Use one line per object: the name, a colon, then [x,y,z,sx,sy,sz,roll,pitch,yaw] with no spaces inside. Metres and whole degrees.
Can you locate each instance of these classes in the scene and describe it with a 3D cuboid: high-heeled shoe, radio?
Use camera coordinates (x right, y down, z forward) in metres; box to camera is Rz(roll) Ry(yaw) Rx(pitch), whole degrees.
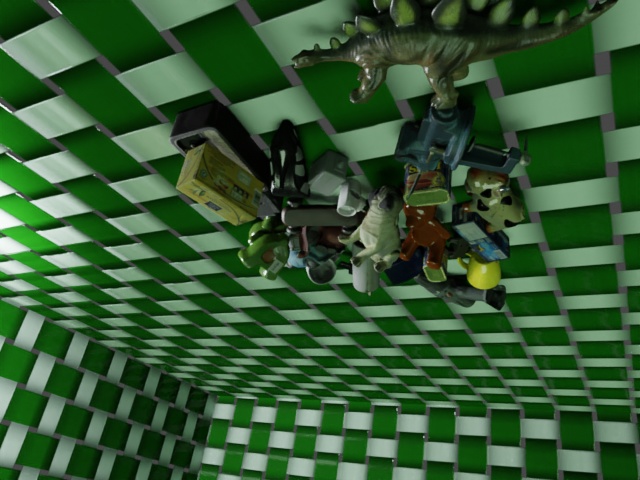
high-heeled shoe: [-0.065,-0.171,1.194,0.086,0.145,0.248,4,180,5]
radio: [-0.211,-0.188,1.167,0.131,0.073,0.229,-6,147,25]

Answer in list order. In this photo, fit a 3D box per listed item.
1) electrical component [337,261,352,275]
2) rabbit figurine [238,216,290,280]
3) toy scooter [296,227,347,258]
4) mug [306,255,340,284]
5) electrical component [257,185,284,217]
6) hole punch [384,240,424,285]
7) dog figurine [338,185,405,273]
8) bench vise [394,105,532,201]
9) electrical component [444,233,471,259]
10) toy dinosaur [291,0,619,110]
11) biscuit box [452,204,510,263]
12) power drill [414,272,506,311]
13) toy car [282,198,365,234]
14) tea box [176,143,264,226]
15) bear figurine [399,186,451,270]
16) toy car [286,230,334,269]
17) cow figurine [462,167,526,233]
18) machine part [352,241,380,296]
electrical component: [0.111,0.071,1.566,0.119,0.048,0.075,16,150,-11]
rabbit figurine: [-0.147,-0.005,1.425,0.121,0.170,0.159,25,107,-29]
toy scooter: [-0.003,-0.004,1.374,0.184,0.135,0.075,14,150,-10]
mug: [0.005,0.069,1.558,0.080,0.109,0.107,47,176,-15]
electrical component: [-0.155,-0.107,1.318,0.115,0.058,0.134,-2,149,25]
hole punch: [0.230,0.059,1.469,0.116,0.092,0.142,-8,143,23]
dog figurine: [0.158,-0.031,1.220,0.172,0.121,0.190,0,136,-47]
bench vise: [0.265,-0.167,1.007,0.241,0.129,0.223,16,150,6]
electrical component: [0.342,0.015,1.362,0.102,0.045,0.078,-13,125,-37]
toy dinosaur: [0.184,-0.301,0.810,0.472,0.105,0.198,-1,147,10]
biscuit box: [0.392,-0.017,1.300,0.059,0.063,0.202,-16,143,37]
power drill: [0.408,0.144,1.537,0.232,0.086,0.207,28,158,-37]
toy car: [0.008,-0.061,1.310,0.202,0.053,0.089,-2,110,-2]
tea box: [-0.206,-0.113,1.126,0.068,0.098,0.169,-16,142,38]
bear figurine: [0.236,-0.031,1.258,0.120,0.132,0.195,18,164,28]
toy car: [-0.037,0.015,1.466,0.162,0.109,0.102,-4,115,41]
cow figurine: [0.374,-0.092,1.147,0.127,0.085,0.194,-12,143,45]
machine part: [0.125,0.060,1.461,0.079,0.079,0.242,4,132,11]
